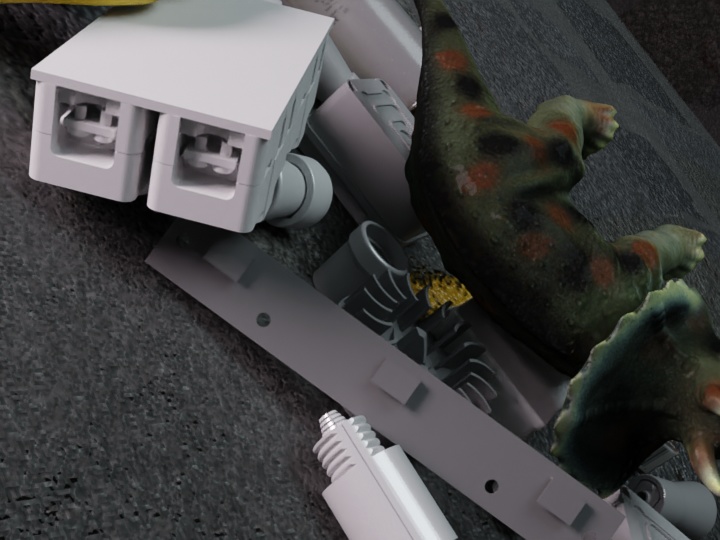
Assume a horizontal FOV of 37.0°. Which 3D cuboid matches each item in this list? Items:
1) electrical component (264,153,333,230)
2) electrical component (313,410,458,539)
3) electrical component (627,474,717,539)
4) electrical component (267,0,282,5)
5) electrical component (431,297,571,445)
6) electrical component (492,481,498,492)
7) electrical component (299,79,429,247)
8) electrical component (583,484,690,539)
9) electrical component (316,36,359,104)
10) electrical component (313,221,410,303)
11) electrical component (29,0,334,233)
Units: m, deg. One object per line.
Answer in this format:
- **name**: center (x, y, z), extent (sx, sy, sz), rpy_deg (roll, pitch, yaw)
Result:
- **electrical component**: center (-0.048, -0.047, 0.626), extent (0.055, 0.045, 0.045), rpy_deg (5, 50, -58)
- **electrical component**: center (0.006, 0.102, 0.504), extent (0.081, 0.043, 0.043), rpy_deg (57, 25, 16)
- **electrical component**: center (0.221, 0.169, 0.776), extent (0.065, 0.044, 0.044), rpy_deg (22, 36, -38)
- **electrical component**: center (-0.073, -0.143, 0.713), extent (0.074, 0.052, 0.138), rpy_deg (38, 27, -23)
- **electrical component**: center (0.083, 0.064, 0.681), extent (0.099, 0.048, 0.100), rpy_deg (52, 24, 7)
- **electrical component**: center (0.105, 0.135, 0.635), extent (0.061, 0.035, 0.035), rpy_deg (20, 38, -52)
- **electrical component**: center (0.016, -0.074, 0.758), extent (0.113, 0.057, 0.078), rpy_deg (52, 24, 6)
- **electrical component**: center (0.170, 0.192, 0.635), extent (0.113, 0.057, 0.078), rpy_deg (40, 26, -21)
- **electrical component**: center (-0.020, -0.140, 0.814), extent (0.065, 0.044, 0.044), rpy_deg (45, 24, -21)
- **electrical component**: center (0.000, 0.000, 0.637), extent (0.040, 0.046, 0.040), rpy_deg (38, 27, -23)
- **electrical component**: center (-0.083, -0.089, 0.551), extent (0.105, 0.060, 0.186), rpy_deg (14, 28, 0)
